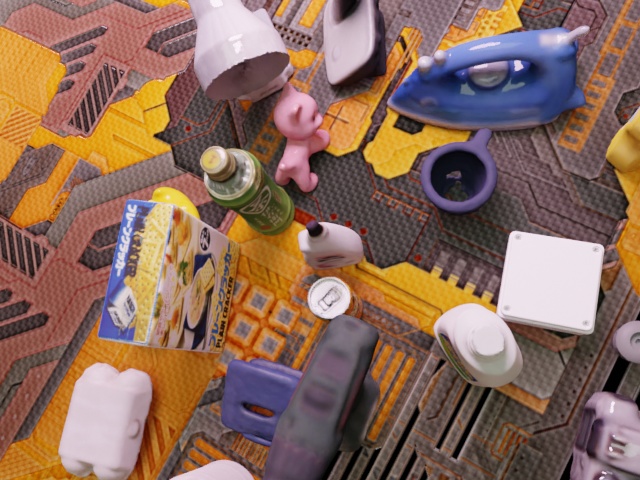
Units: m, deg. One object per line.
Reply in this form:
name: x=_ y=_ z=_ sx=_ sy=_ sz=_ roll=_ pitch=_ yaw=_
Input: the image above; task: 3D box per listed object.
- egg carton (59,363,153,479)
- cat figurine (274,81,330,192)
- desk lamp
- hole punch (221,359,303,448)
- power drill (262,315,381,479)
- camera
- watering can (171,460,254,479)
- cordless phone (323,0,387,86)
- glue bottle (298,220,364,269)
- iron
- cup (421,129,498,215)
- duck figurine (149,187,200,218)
egg carton: x=-0.285 y=0.247 z=0.775 sx=0.107 sy=0.069 sz=0.150 roll=7 pitch=79 yaw=14
cat figurine: x=-0.034 y=-0.144 z=0.786 sx=0.067 sy=0.118 sz=0.128 roll=11 pitch=80 yaw=15
desk lamp: x=-0.115 y=-0.272 z=0.783 sx=0.118 sy=0.214 sz=0.203 roll=-25 pitch=73 yaw=6
hole punch: x=-0.068 y=0.208 z=0.725 sx=0.108 sy=0.091 sz=0.101 roll=13 pitch=80 yaw=15
power drill: x=0.009 y=0.201 z=0.649 sx=0.075 sy=0.209 sz=0.230 roll=19 pitch=82 yaw=16
camera: x=0.353 y=0.252 z=0.619 sx=0.136 sy=0.101 sz=0.143 roll=15 pitch=81 yaw=15
watering can: x=-0.154 y=0.323 z=0.663 sx=0.172 sy=0.194 sz=0.101 roll=-12 pitch=75 yaw=9
cordless phone: x=0.035 y=-0.309 z=0.774 sx=0.094 sy=0.185 sz=0.147 roll=-9 pitch=75 yaw=10
glue bottle: x=0.007 y=0.003 z=0.714 sx=0.078 sy=0.173 sz=0.037 roll=-13 pitch=75 yaw=9
iron: x=0.209 y=-0.217 z=0.738 sx=0.258 sy=0.141 sz=0.118 roll=-5 pitch=76 yaw=11
cup: x=0.184 y=-0.080 z=0.736 sx=0.091 sy=0.095 sz=0.118 roll=29 pitch=85 yaw=17
duck figurine: x=-0.221 y=-0.032 z=0.817 sx=0.077 sy=0.086 sz=0.104 roll=-21 pitch=74 yaw=7
